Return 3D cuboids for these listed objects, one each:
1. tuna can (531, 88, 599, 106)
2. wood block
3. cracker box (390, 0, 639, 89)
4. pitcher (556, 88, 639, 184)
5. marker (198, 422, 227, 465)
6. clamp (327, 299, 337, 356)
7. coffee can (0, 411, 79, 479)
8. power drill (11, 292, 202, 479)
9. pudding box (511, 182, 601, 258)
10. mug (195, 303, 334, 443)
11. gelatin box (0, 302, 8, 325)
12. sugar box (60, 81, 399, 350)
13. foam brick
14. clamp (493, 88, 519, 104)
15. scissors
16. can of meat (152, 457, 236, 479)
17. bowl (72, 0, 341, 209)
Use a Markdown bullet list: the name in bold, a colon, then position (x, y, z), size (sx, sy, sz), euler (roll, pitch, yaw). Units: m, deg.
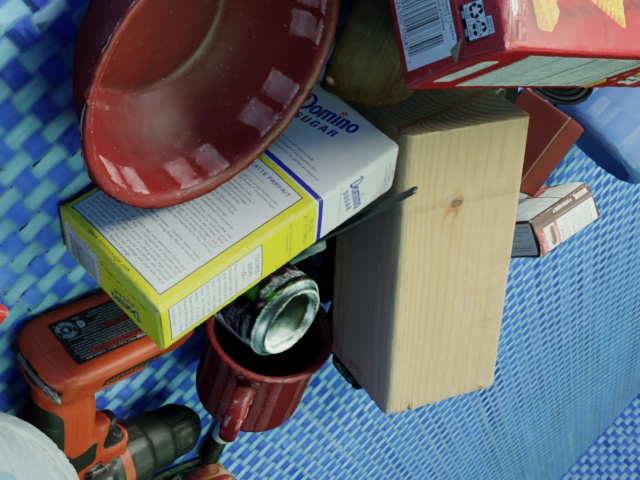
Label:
- **tuna can**: position (0.184, -0.147, 0.812), size (0.033, 0.086, 0.086), euler (-39, 153, -23)
- **wood block**: position (0.069, 0.002, 0.718), size (0.090, 0.090, 0.206), euler (-11, 122, -23)
- **cracker box**: position (0.124, -0.168, 0.568), size (0.213, 0.164, 0.072), euler (-8, 176, -43)
- **pitcher**: position (0.328, -0.177, 0.971), size (0.243, 0.149, 0.145), euler (-46, 170, 3)
- **marker**: position (-0.070, 0.143, 0.898), size (0.020, 0.020, 0.121), euler (-5, 132, -55)
- **clamp**: position (0.052, -0.018, 0.780), size (0.164, 0.036, 0.210), euler (-34, 133, -20)
- **coffee can**: position (-0.211, 0.176, 0.594), size (0.140, 0.103, 0.102), euler (-47, 157, 25)
- **power drill**: position (-0.139, 0.113, 0.702), size (0.184, 0.057, 0.188), euler (-24, 146, -41)
- **pudding box**: position (0.183, -0.016, 0.978), size (0.089, 0.039, 0.114), euler (-31, -166, -33)
- **mug**: position (-0.048, 0.095, 0.771), size (0.082, 0.093, 0.117), euler (111, -3, -46)
- **gelatin box**: position (-0.212, 0.058, 0.540), size (0.089, 0.030, 0.073), euler (-51, 156, 7)
- **sugar box**: position (-0.049, -0.024, 0.608), size (0.176, 0.093, 0.048), euler (-33, 152, -27)
- **foam brick**: position (0.184, -0.086, 0.938), size (0.078, 0.053, 0.051), euler (-54, 154, 15)
- **clamp**: position (0.126, -0.124, 0.810), size (0.120, 0.039, 0.171), euler (-42, 159, -1)
- **scissors**: position (-0.005, 0.001, 0.702), size (0.202, 0.016, 0.096), euler (-27, -179, 28)
- **can of meat**: position (-0.101, 0.236, 0.905), size (0.101, 0.084, 0.057), euler (-9, 135, -53)
- **bowl**: position (-0.065, -0.095, 0.526), size (0.162, 0.055, 0.162), euler (-37, 152, -23)
